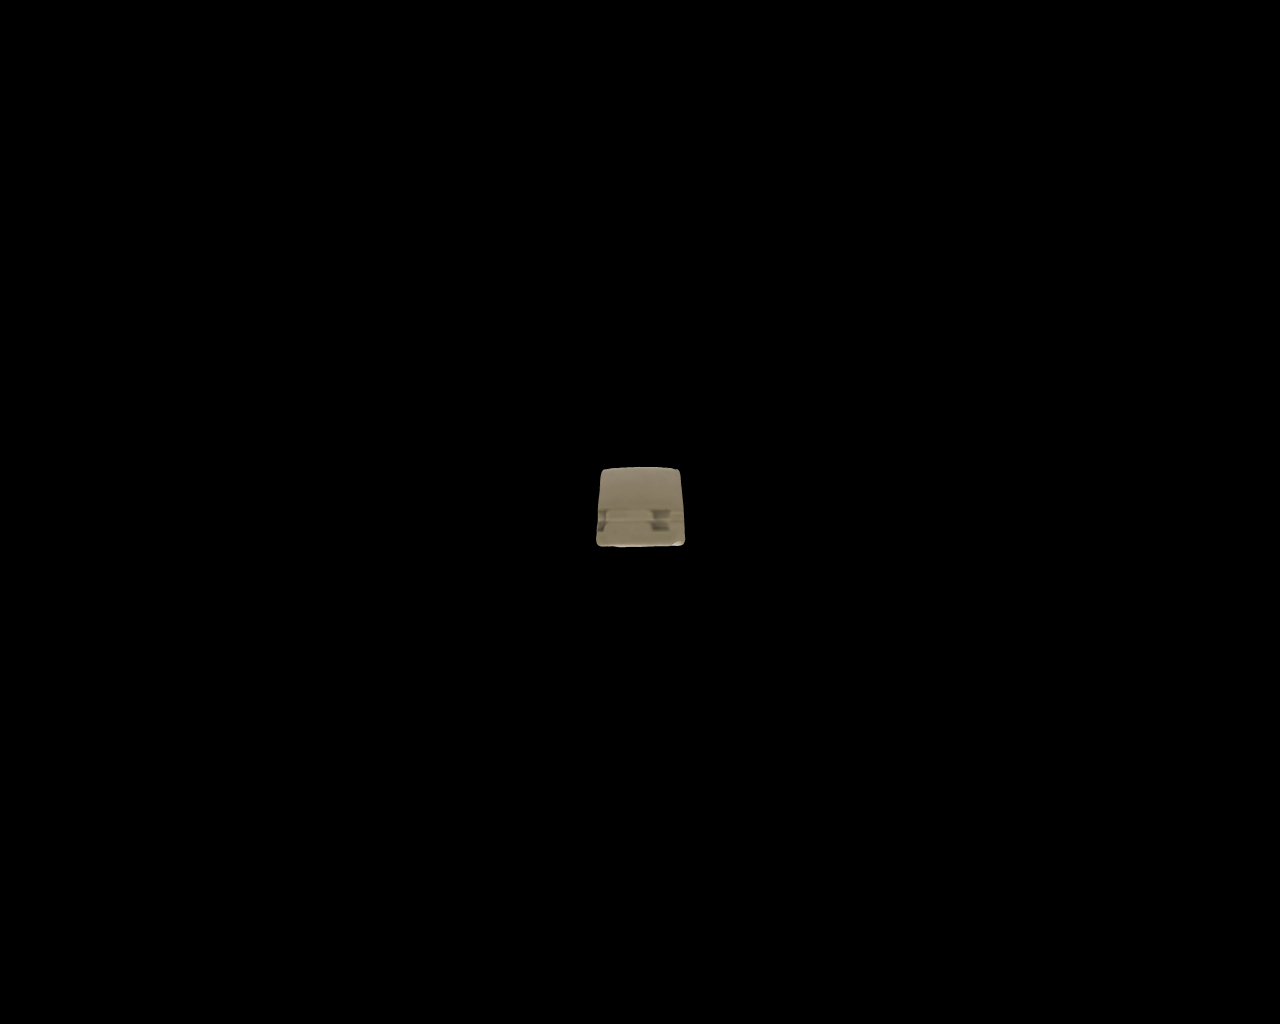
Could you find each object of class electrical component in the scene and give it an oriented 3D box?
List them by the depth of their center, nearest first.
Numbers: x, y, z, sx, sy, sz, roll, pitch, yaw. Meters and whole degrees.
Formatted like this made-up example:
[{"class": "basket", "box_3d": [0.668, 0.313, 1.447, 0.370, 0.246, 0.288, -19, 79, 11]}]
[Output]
[{"class": "electrical component", "box_3d": [0.001, -0.003, 0.650, 0.055, 0.047, 0.055, 0, -2, 0]}]
